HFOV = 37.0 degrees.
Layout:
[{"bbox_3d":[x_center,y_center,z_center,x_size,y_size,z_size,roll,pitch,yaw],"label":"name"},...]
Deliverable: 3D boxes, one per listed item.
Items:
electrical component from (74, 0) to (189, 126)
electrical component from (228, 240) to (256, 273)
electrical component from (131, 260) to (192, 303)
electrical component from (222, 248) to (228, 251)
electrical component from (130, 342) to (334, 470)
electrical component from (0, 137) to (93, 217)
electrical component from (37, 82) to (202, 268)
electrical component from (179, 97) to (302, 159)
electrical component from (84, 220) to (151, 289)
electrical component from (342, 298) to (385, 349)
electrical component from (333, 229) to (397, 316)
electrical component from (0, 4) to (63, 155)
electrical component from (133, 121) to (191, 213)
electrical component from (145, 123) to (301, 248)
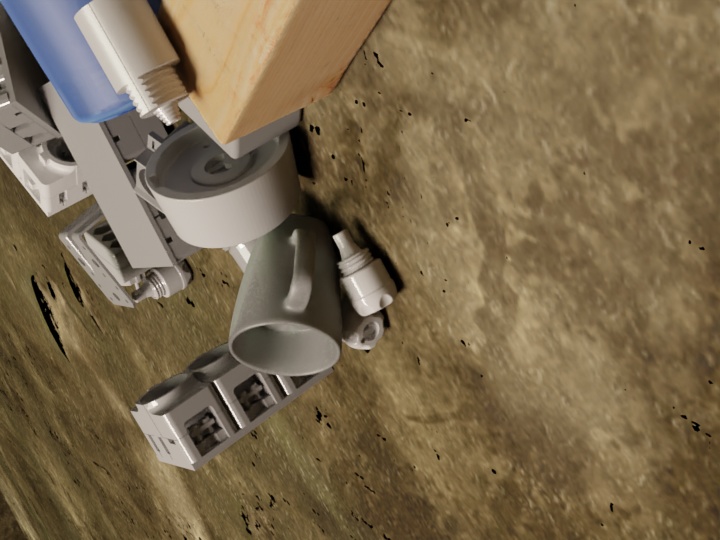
[{"bbox_3d":[-0.132,-0.124,0.645,0.081,0.043,0.043,61,152,-6],"label":"electrical component"},{"bbox_3d":[-0.076,-0.009,0.873,0.062,0.043,0.043,56,153,0],"label":"electrical component"},{"bbox_3d":[-0.200,0.013,1.075,0.035,0.061,0.035,39,147,31],"label":"electrical component"},{"bbox_3d":[-0.111,-0.032,0.914,0.061,0.035,0.035,59,153,-8],"label":"electrical component"},{"bbox_3d":[-0.113,0.101,0.930,0.089,0.150,0.061,-7,114,60],"label":"electrical component"},{"bbox_3d":[-0.314,-0.141,1.068,0.150,0.089,0.061,48,151,17],"label":"electrical component"},{"bbox_3d":[-0.205,-0.098,0.969,0.105,0.060,0.186,-1,118,59],"label":"electrical component"},{"bbox_3d":[-0.092,-0.131,0.749,0.096,0.062,0.061,44,150,24],"label":"electrical component"},{"bbox_3d":[-0.250,-0.009,1.148,0.066,0.047,0.076,32,143,39],"label":"electrical component"},{"bbox_3d":[-0.010,0.037,0.823,0.061,0.035,0.035,26,139,49],"label":"electrical component"},{"bbox_3d":[0.000,0.000,0.768,0.061,0.035,0.035,61,152,-4],"label":"electrical component"},{"bbox_3d":[-0.337,-0.193,0.992,0.089,0.062,0.150,47,-156,-72],"label":"electrical component"},{"bbox_3d":[-0.151,-0.085,0.888,0.042,0.063,0.081,35,149,8],"label":"electrical component"},{"bbox_3d":[-0.095,-0.061,0.785,0.108,0.108,0.060,29,148,42],"label":"electrical component"}]
